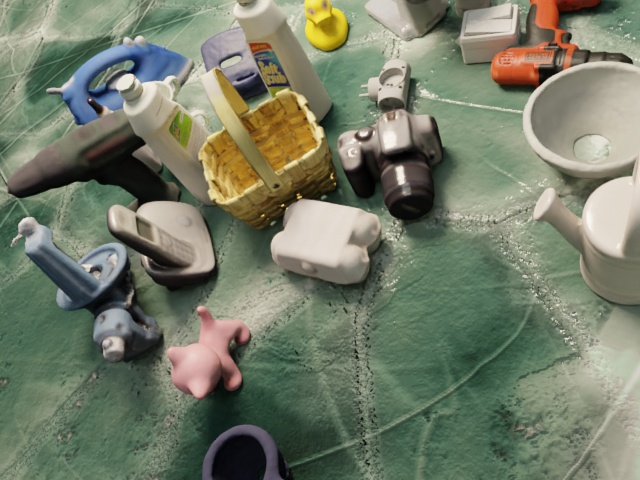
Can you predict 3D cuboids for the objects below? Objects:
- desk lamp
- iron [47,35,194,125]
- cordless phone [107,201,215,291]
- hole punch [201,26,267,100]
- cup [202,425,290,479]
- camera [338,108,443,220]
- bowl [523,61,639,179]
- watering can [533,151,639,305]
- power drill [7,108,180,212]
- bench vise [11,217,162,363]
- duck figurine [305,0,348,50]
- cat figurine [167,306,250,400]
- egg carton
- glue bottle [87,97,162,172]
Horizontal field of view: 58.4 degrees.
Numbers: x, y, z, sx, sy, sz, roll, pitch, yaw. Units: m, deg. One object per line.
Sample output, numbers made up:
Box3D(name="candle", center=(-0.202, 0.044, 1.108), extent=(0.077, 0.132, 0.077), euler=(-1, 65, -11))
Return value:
Box3D(name="desk lamp", center=(0.131, -0.422, 0.888), extent=(0.118, 0.214, 0.202), euler=(-40, 54, -2))
Box3D(name="iron", center=(-0.375, -0.305, 1.081), extent=(0.258, 0.142, 0.118), euler=(-40, 54, -3))
Box3D(name="cordless phone", center=(-0.239, -0.019, 0.830), extent=(0.094, 0.185, 0.147), euler=(-29, 54, 5))
Box3D(name="hole punch", center=(-0.148, -0.311, 1.019), extent=(0.108, 0.091, 0.101), euler=(-19, 56, 13))
Box3D(name="cup", center=(-0.060, 0.267, 0.642), extent=(0.117, 0.095, 0.092), euler=(12, 67, 29))
Box3D(name="camera", center=(0.098, -0.100, 0.785), extent=(0.143, 0.101, 0.137), euler=(-13, 57, 16))
Box3D(name="bowl", center=(0.343, -0.137, 0.718), extent=(0.167, 0.075, 0.167), euler=(-10, 58, 18))
Box3D(name="watering can", center=(0.313, -0.014, 0.585), extent=(0.172, 0.195, 0.101), euler=(-10, 58, 18))
Box3D(name="power drill", center=(-0.327, -0.097, 0.898), extent=(0.229, 0.209, 0.075), euler=(-40, 54, -3))
Box3D(name="bench vise", center=(-0.311, 0.062, 0.792), extent=(0.121, 0.220, 0.206), euler=(-48, 55, -8))
Box3D(name="duck figurine", center=(0.001, -0.398, 1.008), extent=(0.077, 0.086, 0.104), euler=(-26, 55, 8))
Box3D(name="cat figurine", center=(-0.149, 0.148, 0.736), extent=(0.067, 0.118, 0.128), euler=(-8, 59, 19))
Box3D(name="egg carton", center=(0.007, 0.003, 0.783), extent=(0.149, 0.070, 0.107), euler=(11, 67, 28))
Box3D(name="glue bottle", center=(-0.335, -0.183, 0.973), extent=(0.037, 0.174, 0.078), euler=(-29, 54, 6))
